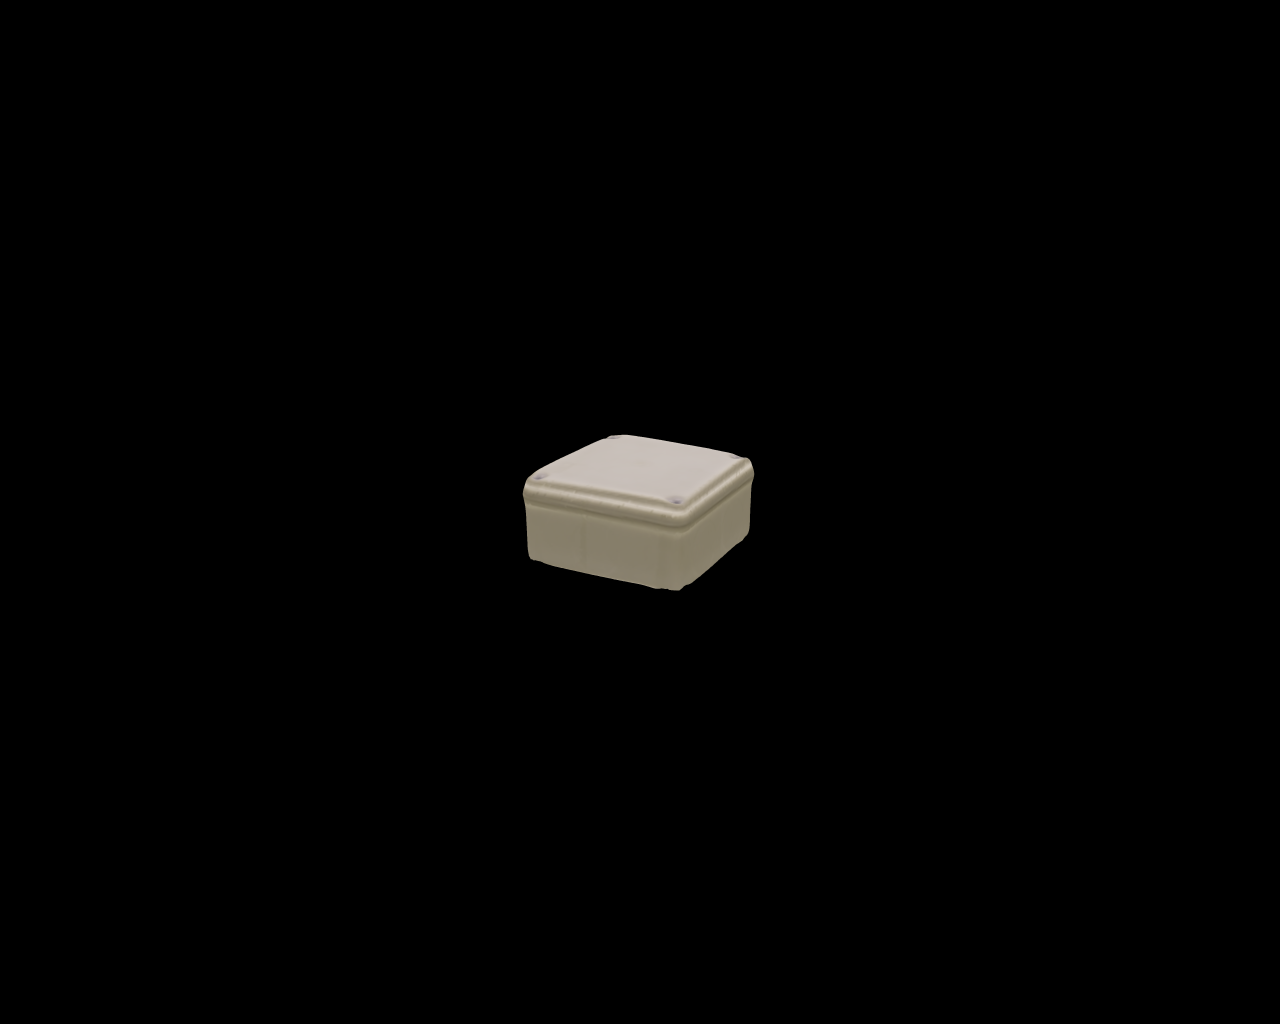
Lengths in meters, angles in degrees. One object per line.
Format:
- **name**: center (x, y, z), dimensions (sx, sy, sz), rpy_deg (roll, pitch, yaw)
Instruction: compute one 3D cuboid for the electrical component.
- **electrical component**: center (0.001, -0.003, 0.650), dimensions (0.109, 0.056, 0.109), rpy_deg (11, 23, 27)
